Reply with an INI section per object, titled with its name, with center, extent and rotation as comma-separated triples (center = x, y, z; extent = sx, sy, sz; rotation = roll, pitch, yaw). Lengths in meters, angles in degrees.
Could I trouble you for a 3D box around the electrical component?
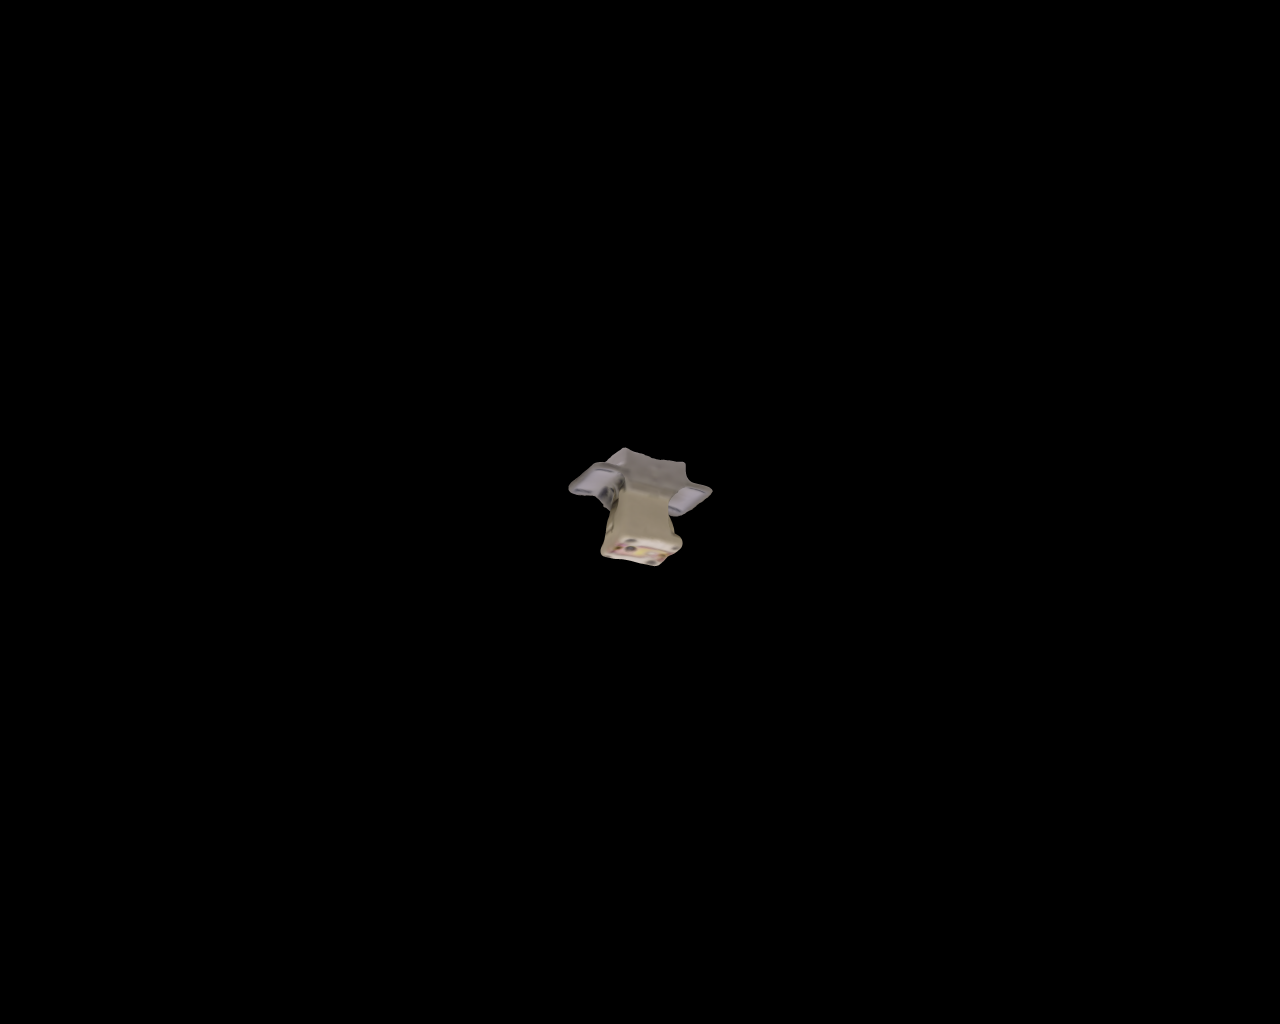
[electrical component]
center = 0.001, -0.003, 0.650
extent = 0.081, 0.064, 0.042
rotation = 12, -27, -25
